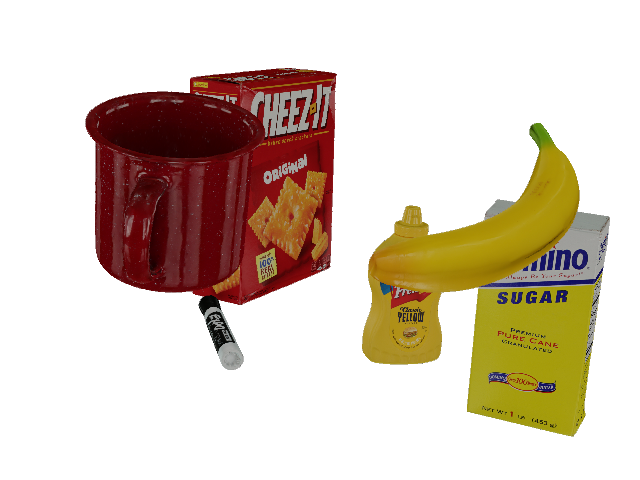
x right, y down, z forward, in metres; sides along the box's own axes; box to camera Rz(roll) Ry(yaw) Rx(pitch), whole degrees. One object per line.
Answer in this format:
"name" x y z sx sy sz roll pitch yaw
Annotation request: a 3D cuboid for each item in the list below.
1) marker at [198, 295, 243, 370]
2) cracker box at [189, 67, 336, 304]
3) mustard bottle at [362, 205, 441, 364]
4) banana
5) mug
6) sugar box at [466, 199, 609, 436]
"marker" -0.086 0.076 0.915 0.020 0.020 0.121 0 19 -16
"cracker box" -0.053 -0.059 1.068 0.072 0.214 0.163 11 17 32
"mustard bottle" 0.105 0.053 1.296 0.096 0.192 0.058 0 14 -13
"banana" 0.112 -0.010 0.674 0.070 0.037 0.197 33 47 24
"mug" -0.080 -0.020 0.562 0.093 0.081 0.117 8 28 2
"sugar box" 0.172 0.062 0.854 0.093 0.176 0.048 10 23 22
